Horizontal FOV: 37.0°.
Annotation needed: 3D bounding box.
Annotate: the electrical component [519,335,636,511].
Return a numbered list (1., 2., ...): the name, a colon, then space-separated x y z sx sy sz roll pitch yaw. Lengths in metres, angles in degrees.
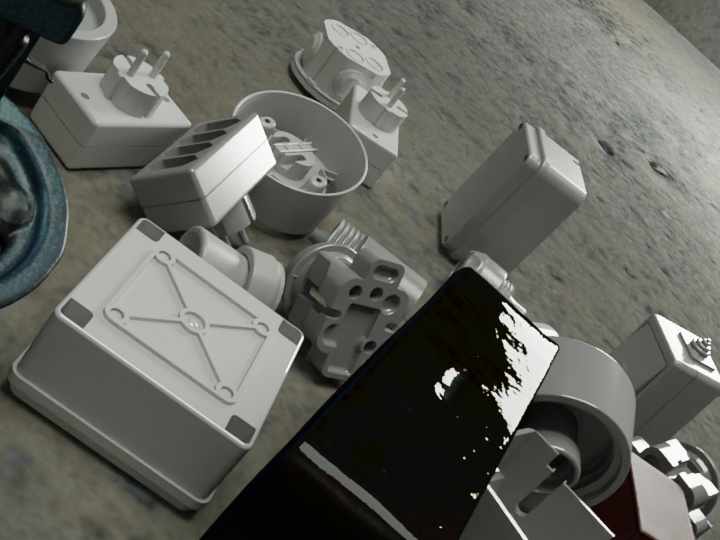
1. electrical component: 0.112 0.100 0.648 0.108 0.108 0.060 33 34 -13

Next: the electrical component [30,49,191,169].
1. electrical component: -0.143 -0.105 0.659 0.047 0.075 0.083 50 29 18

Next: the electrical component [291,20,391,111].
1. electrical component: -0.016 -0.177 0.946 0.080 0.051 0.080 30 29 -19

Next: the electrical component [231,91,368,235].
1. electrical component: -0.051 -0.074 0.740 0.099 0.064 0.099 30 29 -19

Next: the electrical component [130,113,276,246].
1. electrical component: -0.088 -0.044 0.663 0.083 0.047 0.075 -53 130 -50

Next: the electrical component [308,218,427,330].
1. electrical component: 0.000 0.000 0.718 0.081 0.043 0.043 38 28 -5

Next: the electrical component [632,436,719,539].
1. electrical component: 0.216 0.151 0.751 0.057 0.058 0.078 -2 48 -48

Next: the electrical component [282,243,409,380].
1. electrical component: -0.013 0.018 0.649 0.058 0.078 0.057 15 16 -39

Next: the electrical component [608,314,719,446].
1. electrical component: 0.227 0.081 0.823 0.061 0.096 0.061 27 30 -22

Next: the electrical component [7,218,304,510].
1. electrical component: -0.095 0.043 0.524 0.109 0.056 0.108 37 28 -7

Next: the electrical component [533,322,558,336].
1. electrical component: 0.112 0.056 0.778 0.078 0.040 0.040 9 41 -44

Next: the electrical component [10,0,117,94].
1. electrical component: -0.212 -0.154 0.661 0.108 0.060 0.108 30 29 -19

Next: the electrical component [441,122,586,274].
1. electrical component: 0.121 -0.055 0.873 0.057 0.113 0.078 35 28 -16

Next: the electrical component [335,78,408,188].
1. electrical component: 0.013 -0.124 0.880 0.047 0.075 0.083 32 29 -16

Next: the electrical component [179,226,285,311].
1. electrical component: -0.077 0.005 0.614 0.055 0.045 0.045 22 33 -31

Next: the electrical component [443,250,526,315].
1. electrical component: 0.097 0.018 0.812 0.062 0.043 0.043 40 28 -4
